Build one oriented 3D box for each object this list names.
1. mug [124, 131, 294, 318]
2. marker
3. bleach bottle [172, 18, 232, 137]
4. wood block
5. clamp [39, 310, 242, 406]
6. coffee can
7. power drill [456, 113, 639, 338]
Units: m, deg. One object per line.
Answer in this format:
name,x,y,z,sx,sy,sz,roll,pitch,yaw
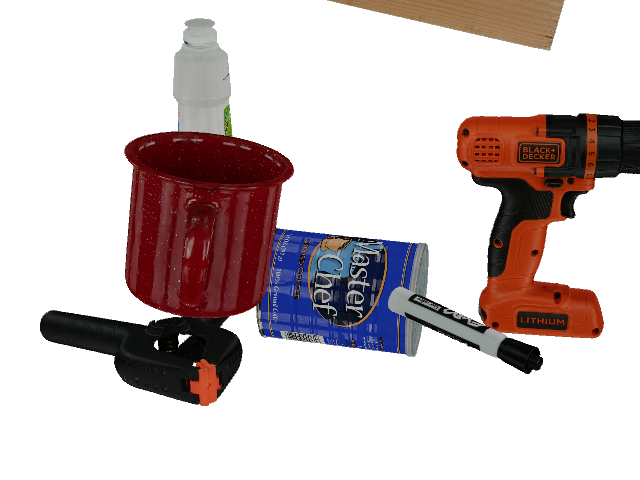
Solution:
mug,-0.065,-0.004,0.588,0.093,0.081,0.117,6,21,-8
marker,0.098,0.061,0.730,0.121,0.020,0.020,24,15,37
bleach bottle,-0.113,-0.094,1.046,0.068,0.251,0.102,-1,29,-3
wood block,0.083,-0.221,0.786,0.206,0.090,0.091,15,-27,8
clamp,-0.110,0.077,0.827,0.164,0.036,0.210,-10,15,-29
coffee can,0.022,0.046,0.970,0.140,0.103,0.102,6,1,11
power drill,0.204,-0.014,0.889,0.184,0.188,0.057,3,19,11
